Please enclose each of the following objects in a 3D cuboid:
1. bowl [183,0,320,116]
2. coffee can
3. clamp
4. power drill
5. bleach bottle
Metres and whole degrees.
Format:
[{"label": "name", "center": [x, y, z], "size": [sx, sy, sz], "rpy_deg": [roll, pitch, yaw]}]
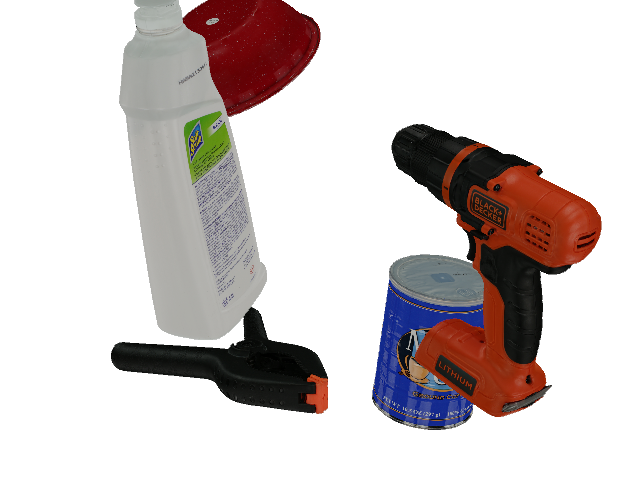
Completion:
[{"label": "bowl", "center": [-0.084, -0.178, 0.966], "size": [0.162, 0.162, 0.055], "rpy_deg": [0, -44, 34]}, {"label": "coffee can", "center": [0.109, 0.098, 1.042], "size": [0.103, 0.140, 0.103], "rpy_deg": [5, 23, -2]}, {"label": "clamp", "center": [-0.061, 0.105, 0.954], "size": [0.210, 0.036, 0.164], "rpy_deg": [13, 21, 40]}, {"label": "power drill", "center": [0.114, 0.020, 0.784], "size": [0.057, 0.188, 0.185], "rpy_deg": [-20, 36, -30]}, {"label": "bleach bottle", "center": [-0.094, -0.055, 0.763], "size": [0.068, 0.251, 0.102], "rpy_deg": [8, 34, 19]}]
